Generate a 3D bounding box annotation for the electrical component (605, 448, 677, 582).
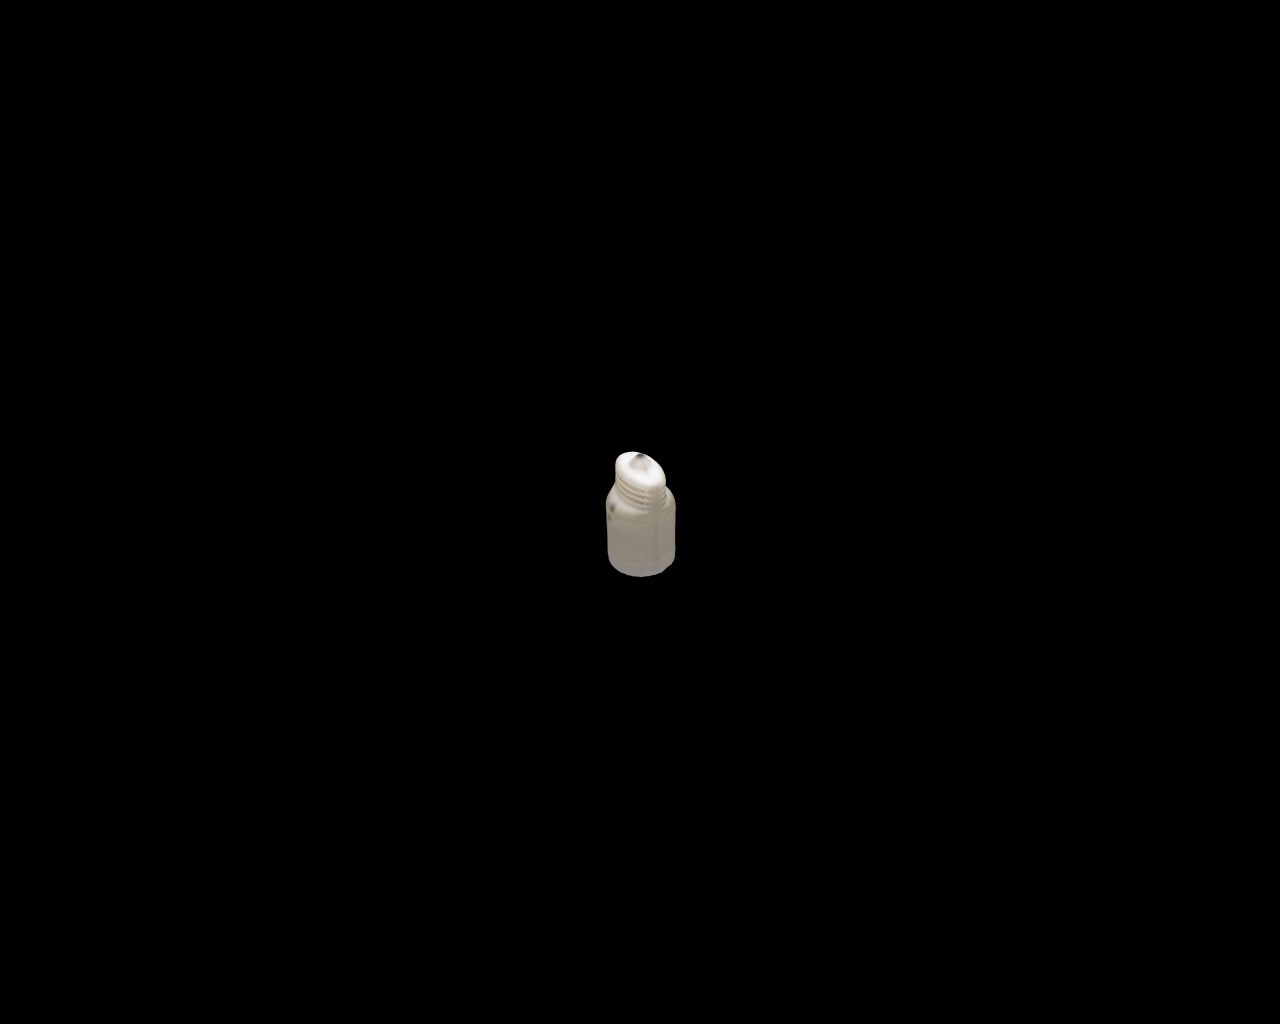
[{"bbox_3d":[0.001,-0.003,0.650,0.043,0.080,0.043,0,37,0],"label":"electrical component"}]
